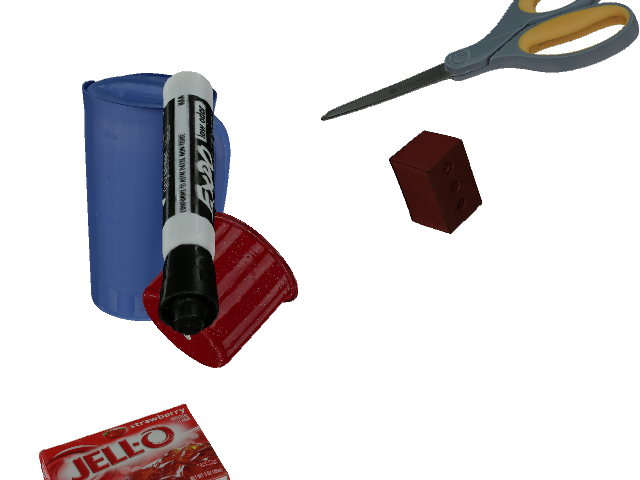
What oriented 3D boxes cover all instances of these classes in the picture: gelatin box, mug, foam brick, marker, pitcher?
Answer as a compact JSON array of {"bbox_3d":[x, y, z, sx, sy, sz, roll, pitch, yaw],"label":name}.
[{"bbox_3d":[-0.102,0.131,0.585,0.089,0.030,0.073,-15,28,-20],"label":"gelatin box"},{"bbox_3d":[-0.085,0.038,0.802,0.117,0.093,0.081,9,50,50],"label":"mug"},{"bbox_3d":[0.110,-0.056,1.011,0.053,0.078,0.051,-42,38,-23],"label":"foam brick"},{"bbox_3d":[-0.045,-0.016,0.365,0.020,0.020,0.121,0,44,-7],"label":"marker"},{"bbox_3d":[-0.171,-0.041,1.092,0.145,0.243,0.149,2,22,-8],"label":"pitcher"}]

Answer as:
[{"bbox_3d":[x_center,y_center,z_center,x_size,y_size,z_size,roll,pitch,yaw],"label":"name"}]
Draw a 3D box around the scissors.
[{"bbox_3d":[0.099,-0.127,0.683,0.202,0.096,0.016,-8,-42,23],"label":"scissors"}]
